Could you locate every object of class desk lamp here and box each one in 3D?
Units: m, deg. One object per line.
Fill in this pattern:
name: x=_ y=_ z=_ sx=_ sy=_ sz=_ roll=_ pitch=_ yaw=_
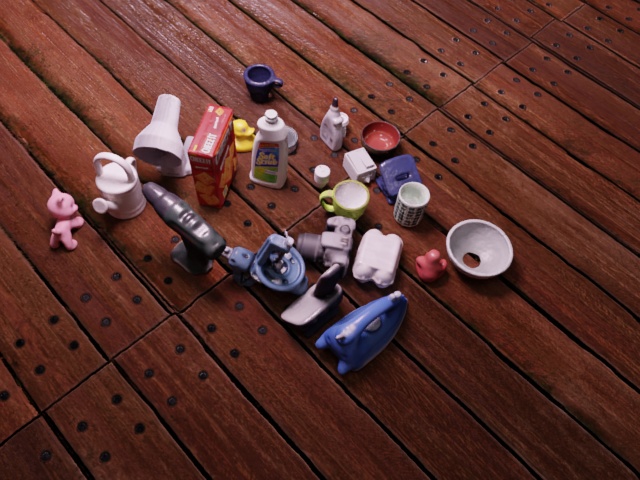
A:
desk lamp: x=-0.390 y=-0.254 z=1.472 sx=0.118 sy=0.213 sz=0.203 roll=7 pitch=58 yaw=0

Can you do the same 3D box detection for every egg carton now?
egg carton: x=0.143 y=0.044 z=1.419 sx=0.107 sy=0.069 sz=0.150 roll=15 pitch=59 yaw=5

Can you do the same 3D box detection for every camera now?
camera: x=0.013 y=0.005 z=1.414 sx=0.137 sy=0.101 sz=0.143 roll=9 pitch=58 yaw=1

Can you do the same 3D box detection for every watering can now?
watering can: x=-0.495 y=-0.137 z=1.403 sx=0.101 sy=0.194 sz=0.172 roll=-4 pitch=59 yaw=-7

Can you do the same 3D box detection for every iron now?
iron: x=0.117 y=0.180 z=1.292 sx=0.259 sy=0.141 sz=0.118 roll=-36 pitch=67 yaw=-23

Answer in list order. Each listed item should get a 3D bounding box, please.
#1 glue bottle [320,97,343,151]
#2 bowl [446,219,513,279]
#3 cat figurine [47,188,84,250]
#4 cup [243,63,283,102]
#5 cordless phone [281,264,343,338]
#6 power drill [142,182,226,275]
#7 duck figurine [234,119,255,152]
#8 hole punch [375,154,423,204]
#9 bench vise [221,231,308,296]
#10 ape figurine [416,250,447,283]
glue bottle: x=0.037 y=-0.327 z=1.577 sx=0.037 sy=0.173 sz=0.078 roll=-29 pitch=65 yaw=-20
bowl: x=0.393 y=0.035 z=1.443 sx=0.167 sy=0.075 sz=0.167 roll=2 pitch=58 yaw=-3
cat figurine: x=-0.626 y=-0.057 z=1.388 sx=0.067 sy=0.118 sz=0.128 roll=1 pitch=58 yaw=-4
cup: x=-0.164 y=-0.451 z=1.682 sx=0.117 sy=0.095 sz=0.092 roll=15 pitch=58 yaw=4
cordless phone: x=-0.013 y=0.127 z=1.288 sx=0.094 sy=0.185 sz=0.148 roll=39 pitch=63 yaw=18
power drill: x=-0.313 y=-0.014 z=1.335 sx=0.229 sy=0.208 sz=0.076 roll=34 pitch=62 yaw=16
duck figurine: x=-0.226 y=-0.299 z=1.589 sx=0.104 sy=0.086 sz=0.077 roll=14 pitch=58 yaw=4
hole punch: x=0.217 y=-0.165 z=1.541 sx=0.109 sy=0.091 sz=0.101 roll=-20 pitch=62 yaw=-16
bench vise: x=-0.127 y=0.052 z=1.303 sx=0.207 sy=0.220 sz=0.121 roll=0 pitch=58 yaw=-4
ape figurine: x=0.275 y=0.057 z=1.410 sx=0.077 sy=0.092 sz=0.076 roll=25 pitch=60 yaw=11
